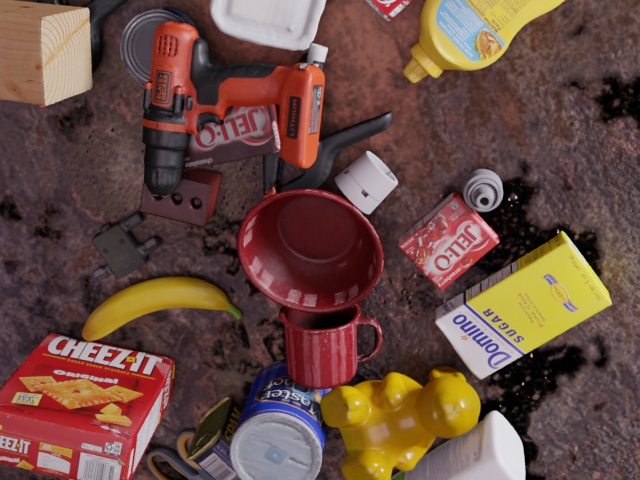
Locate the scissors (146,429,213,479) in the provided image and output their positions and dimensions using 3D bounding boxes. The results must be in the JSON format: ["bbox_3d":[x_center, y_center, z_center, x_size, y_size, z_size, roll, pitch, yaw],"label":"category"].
[{"bbox_3d":[-0.122,0.308,1.342,0.201,0.016,0.096,31,110,-5],"label":"scissors"}]

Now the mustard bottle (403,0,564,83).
[{"bbox_3d":[0.161,-0.232,1.095,0.192,0.058,0.096,-42,106,17],"label":"mustard bottle"}]

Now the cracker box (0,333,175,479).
[{"bbox_3d":[-0.268,0.187,1.211,0.164,0.213,0.072,13,109,2],"label":"cracker box"}]

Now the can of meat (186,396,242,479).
[{"bbox_3d":[-0.104,0.250,1.275,0.057,0.102,0.084,-40,103,19],"label":"can of meat"}]

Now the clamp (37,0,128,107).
[{"bbox_3d":[-0.262,-0.239,1.151,0.164,0.036,0.210,17,112,6],"label":"clamp"}]

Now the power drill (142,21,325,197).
[{"bbox_3d":[-0.095,-0.124,1.105,0.188,0.057,0.184,10,104,13],"label":"power drill"}]

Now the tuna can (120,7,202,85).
[{"bbox_3d":[-0.171,-0.208,1.155,0.086,0.033,0.086,2,110,6],"label":"tuna can"}]

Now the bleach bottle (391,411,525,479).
[{"bbox_3d":[0.122,0.302,1.278,0.251,0.102,0.068,-32,110,22],"label":"bleach bottle"}]

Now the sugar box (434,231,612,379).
[{"bbox_3d":[0.226,0.076,1.204,0.176,0.048,0.093,-35,102,15],"label":"sugar box"}]

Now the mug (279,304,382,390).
[{"bbox_3d":[0.013,0.116,1.223,0.117,0.093,0.081,-5,115,-4],"label":"mug"}]

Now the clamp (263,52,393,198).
[{"bbox_3d":[-0.015,-0.118,1.168,0.172,0.039,0.120,-44,83,20],"label":"clamp"}]

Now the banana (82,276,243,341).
[{"bbox_3d":[-0.194,0.079,1.258,0.198,0.037,0.069,-8,107,9],"label":"banana"}]

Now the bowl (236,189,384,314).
[{"bbox_3d":[-0.008,0.001,1.173,0.162,0.055,0.162,5,124,8],"label":"bowl"}]

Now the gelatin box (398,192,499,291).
[{"bbox_3d":[0.144,0.001,1.195,0.089,0.030,0.073,-41,100,18],"label":"gelatin box"}]

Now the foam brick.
[{"bbox_3d":[-0.156,-0.053,1.199,0.078,0.051,0.053,13,111,2],"label":"foam brick"}]

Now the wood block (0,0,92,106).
[{"bbox_3d":[-0.354,-0.205,1.123,0.206,0.090,0.090,9,111,19],"label":"wood block"}]

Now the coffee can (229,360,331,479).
[{"bbox_3d":[-0.042,0.214,1.233,0.103,0.140,0.103,2,110,6],"label":"coffee can"}]

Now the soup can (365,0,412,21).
[{"bbox_3d":[0.086,-0.281,1.082,0.102,0.068,0.068,-40,101,17],"label":"soup can"}]

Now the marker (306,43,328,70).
[{"bbox_3d":[-0.016,-0.147,1.132,0.020,0.020,0.121,16,105,1],"label":"marker"}]

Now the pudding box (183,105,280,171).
[{"bbox_3d":[-0.102,-0.129,1.157,0.114,0.039,0.090,-10,94,20],"label":"pudding box"}]
